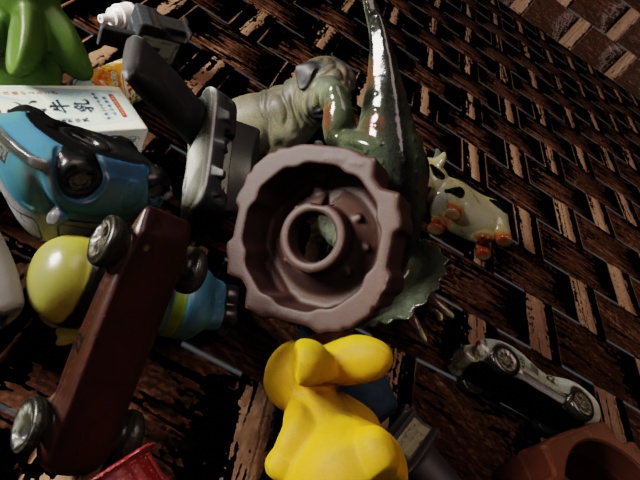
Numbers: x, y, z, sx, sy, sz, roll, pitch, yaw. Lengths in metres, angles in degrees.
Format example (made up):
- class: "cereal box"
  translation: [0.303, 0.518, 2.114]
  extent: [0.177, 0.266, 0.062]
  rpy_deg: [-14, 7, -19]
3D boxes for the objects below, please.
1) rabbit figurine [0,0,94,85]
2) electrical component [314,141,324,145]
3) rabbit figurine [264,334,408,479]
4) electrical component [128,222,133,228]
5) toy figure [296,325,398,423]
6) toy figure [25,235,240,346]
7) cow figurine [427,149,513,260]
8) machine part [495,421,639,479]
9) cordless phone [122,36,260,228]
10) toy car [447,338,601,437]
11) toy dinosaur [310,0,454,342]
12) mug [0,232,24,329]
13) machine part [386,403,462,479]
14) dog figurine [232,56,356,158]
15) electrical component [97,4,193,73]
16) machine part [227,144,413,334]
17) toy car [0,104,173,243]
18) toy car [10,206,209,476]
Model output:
- class: "rabbit figurine"
  translation: [-0.313, -0.220, 0.549]
  extent: [0.121, 0.170, 0.159]
  rpy_deg: [-20, 65, -45]
- class: "electrical component"
  translation: [0.026, -0.099, 0.770]
  extent: [0.078, 0.045, 0.102]
  rpy_deg: [-28, 71, -6]
- class: "rabbit figurine"
  translation: [-0.006, 0.149, 0.461]
  extent: [0.122, 0.162, 0.173]
  rpy_deg: [-1, 34, -23]
- class: "electrical component"
  translation: [-0.191, 0.010, 0.535]
  extent: [0.094, 0.021, 0.063]
  rpy_deg: [9, 47, -29]
- class: "toy figure"
  translation: [0.017, 0.121, 0.558]
  extent: [0.064, 0.057, 0.155]
  rpy_deg: [-7, 52, -48]
- class: "toy figure"
  translation: [-0.158, 0.043, 0.475]
  extent: [0.180, 0.089, 0.082]
  rpy_deg: [13, 37, -24]
- class: "cow figurine"
  translation: [0.214, -0.065, 0.864]
  extent: [0.195, 0.085, 0.127]
  rpy_deg: [27, 47, -10]
- class: "machine part"
  translation: [0.293, 0.308, 0.562]
  extent: [0.201, 0.087, 0.201]
  rpy_deg: [1, 51, -37]
- class: "cordless phone"
  translation: [-0.139, -0.103, 0.544]
  extent: [0.184, 0.089, 0.146]
  rpy_deg: [46, 44, -64]
- class: "toy car"
  translation: [0.251, 0.181, 0.661]
  extent: [0.202, 0.073, 0.056]
  rpy_deg: [30, 44, -9]
- class: "toy dinosaur"
  translation: [0.069, -0.050, 0.580]
  extent: [0.131, 0.404, 0.192]
  rpy_deg: [-22, 42, -15]
- class: "mug"
  translation: [-0.285, 0.026, 0.406]
  extent: [0.107, 0.081, 0.109]
  rpy_deg: [52, 36, 3]
- class: "machine part"
  translation: [0.120, 0.236, 0.541]
  extent: [0.139, 0.039, 0.084]
  rpy_deg: [44, 31, 10]
- class: "dog figurine"
  translation: [-0.066, -0.163, 0.665]
  extent: [0.172, 0.190, 0.121]
  rpy_deg: [6, 49, -31]
- class: "electrical component"
  translation: [-0.243, -0.275, 0.733]
  extent: [0.119, 0.074, 0.048]
  rpy_deg: [0, 54, -34]
- class: "machine part"
  translation: [-0.001, -0.001, 0.495]
  extent: [0.179, 0.179, 0.056]
  rpy_deg: [54, 15, 19]
- class: "toy car"
  translation: [-0.220, -0.047, 0.483]
  extent: [0.109, 0.103, 0.161]
  rpy_deg: [38, 13, 25]
- class: "toy car"
  translation: [-0.154, 0.073, 0.403]
  extent: [0.089, 0.053, 0.202]
  rpy_deg: [24, 81, -40]
